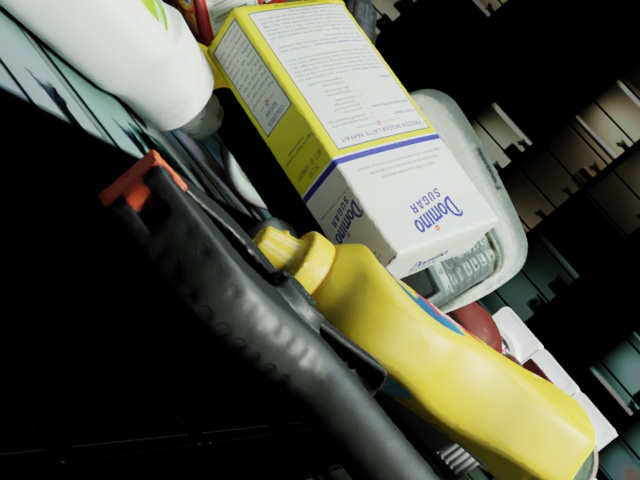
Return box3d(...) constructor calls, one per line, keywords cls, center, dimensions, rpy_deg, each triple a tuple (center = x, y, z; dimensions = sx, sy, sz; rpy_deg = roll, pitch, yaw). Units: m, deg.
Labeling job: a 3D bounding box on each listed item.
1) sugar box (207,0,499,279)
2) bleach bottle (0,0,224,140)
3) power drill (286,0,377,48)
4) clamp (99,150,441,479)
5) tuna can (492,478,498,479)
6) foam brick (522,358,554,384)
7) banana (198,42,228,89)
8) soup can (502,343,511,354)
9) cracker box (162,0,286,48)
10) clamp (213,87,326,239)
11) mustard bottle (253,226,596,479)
box3d(cls="sugar box", center=(0.018, -0.061, 0.623), dimensions=(0.093, 0.048, 0.176), rpy_deg=(-17, 69, -41))
box3d(cls="bleach bottle", center=(-0.121, -0.128, 0.554), dimensions=(0.250, 0.068, 0.102), rpy_deg=(49, 17, -50))
box3d(cls="power drill", center=(0.002, -0.147, 0.846), dimensions=(0.187, 0.057, 0.184), rpy_deg=(45, 48, -64))
box3d(cls="clamp", center=(-0.013, 0.039, 0.406), dimensions=(0.171, 0.039, 0.120), rpy_deg=(43, 2, -30))
box3d(cls="tuna can", center=(0.119, 0.168, 0.585), dimensions=(0.086, 0.034, 0.086), rpy_deg=(49, 6, -7))
box3d(cls="foam brick", center=(0.173, 0.150, 0.909), dimensions=(0.053, 0.078, 0.051), rpy_deg=(44, 9, -41))
box3d(cls="banana", center=(-0.119, -0.161, 0.773), dimensions=(0.198, 0.070, 0.037), rpy_deg=(55, 22, 19))
box3d(cls="soup can", center=(0.112, 0.091, 0.878), dimensions=(0.102, 0.068, 0.068), rpy_deg=(51, 6, 9))
box3d(cls="cracker box", center=(-0.116, -0.237, 0.662), dimensions=(0.214, 0.072, 0.164), rpy_deg=(38, -29, 39))
box3d(cls="clamp", center=(-0.005, 0.001, 0.688), dimensions=(0.209, 0.036, 0.164), rpy_deg=(47, 15, -43))
box3d(cls="mustard bottle", center=(0.044, 0.054, 0.540), dimensions=(0.191, 0.058, 0.096), rpy_deg=(36, -2, -15))
